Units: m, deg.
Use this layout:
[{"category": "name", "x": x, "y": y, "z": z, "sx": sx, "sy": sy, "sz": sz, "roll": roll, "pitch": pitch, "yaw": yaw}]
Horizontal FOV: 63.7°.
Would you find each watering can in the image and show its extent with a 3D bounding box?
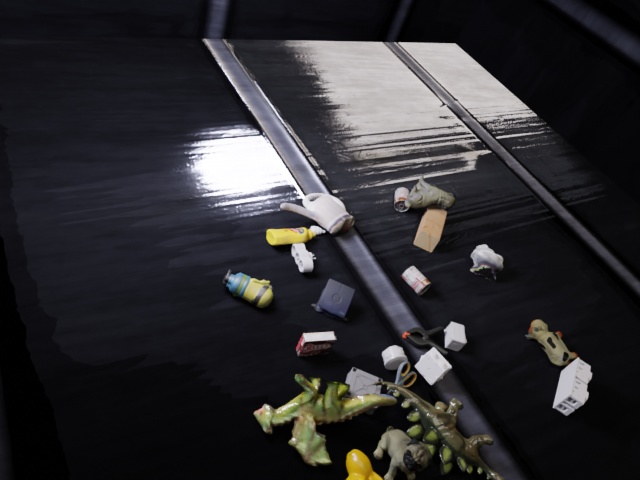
[{"category": "watering can", "x": 0.006, "y": -0.106, "z": 2.113, "sx": 0.227, "sy": 0.102, "sz": 0.351, "roll": 43, "pitch": 33, "yaw": 21}]

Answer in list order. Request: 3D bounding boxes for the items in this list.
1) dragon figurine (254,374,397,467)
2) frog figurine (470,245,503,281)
[{"category": "dragon figurine", "x": 0.012, "y": 0.530, "z": 1.507, "sx": 0.410, "sy": 0.120, "sz": 0.247, "roll": 14, "pitch": 71, "yaw": 0}, {"category": "frog figurine", "x": 0.725, "y": 0.076, "z": 2.234, "sx": 0.137, "sy": 0.120, "sz": 0.163, "roll": 10, "pitch": 53, "yaw": 15}]
